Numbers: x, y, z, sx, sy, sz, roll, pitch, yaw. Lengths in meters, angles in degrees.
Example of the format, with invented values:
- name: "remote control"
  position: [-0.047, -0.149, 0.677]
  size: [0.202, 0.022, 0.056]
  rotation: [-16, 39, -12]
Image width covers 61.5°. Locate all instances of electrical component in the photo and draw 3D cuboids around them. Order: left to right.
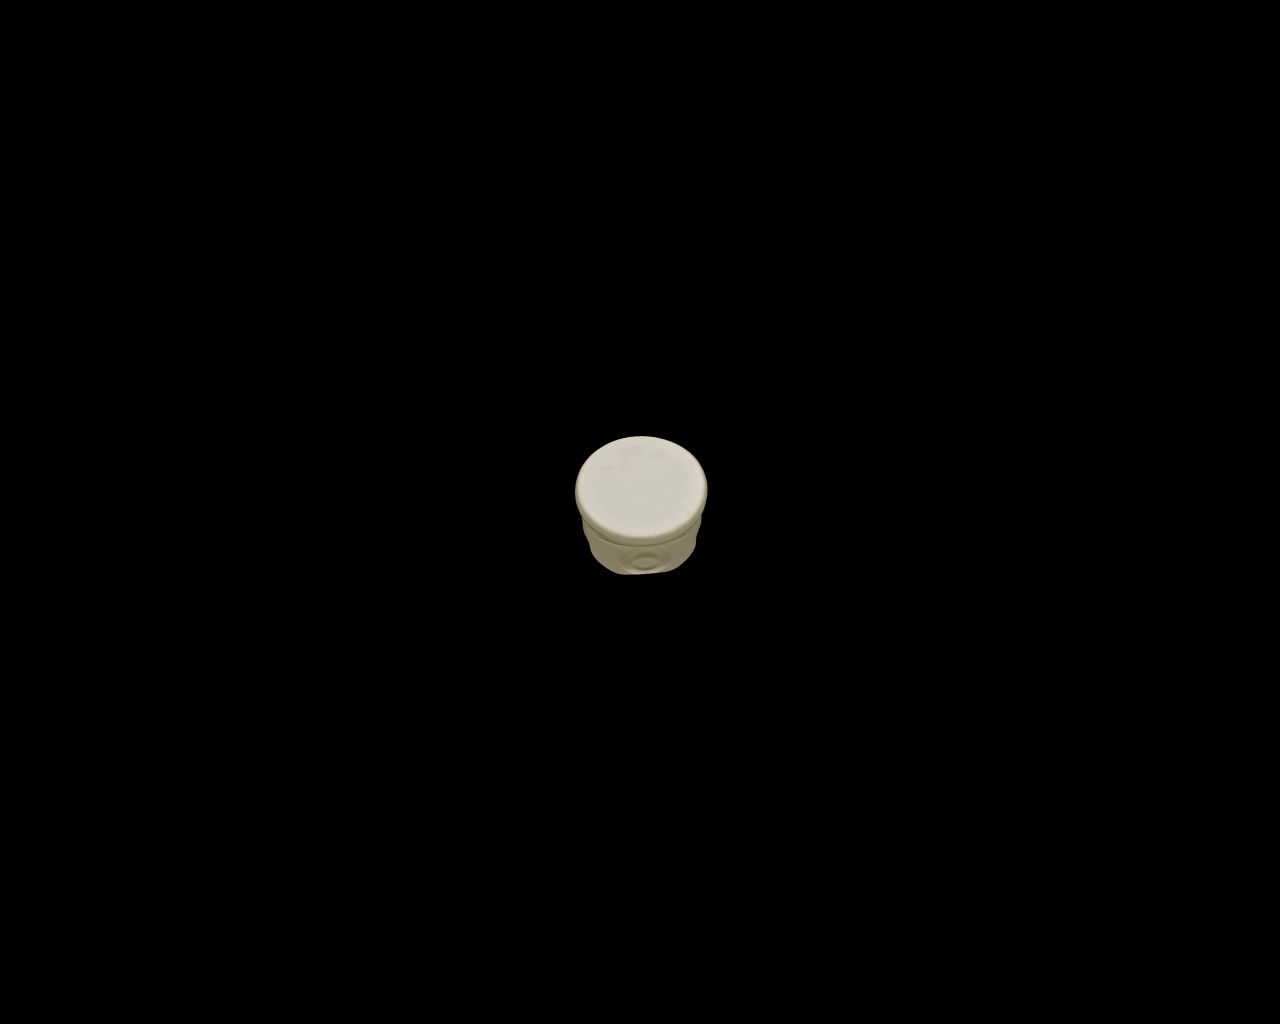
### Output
- name: "electrical component"
  position: [0.001, -0.003, 0.650]
  size: [0.080, 0.080, 0.050]
  rotation: [0, -36, 0]
